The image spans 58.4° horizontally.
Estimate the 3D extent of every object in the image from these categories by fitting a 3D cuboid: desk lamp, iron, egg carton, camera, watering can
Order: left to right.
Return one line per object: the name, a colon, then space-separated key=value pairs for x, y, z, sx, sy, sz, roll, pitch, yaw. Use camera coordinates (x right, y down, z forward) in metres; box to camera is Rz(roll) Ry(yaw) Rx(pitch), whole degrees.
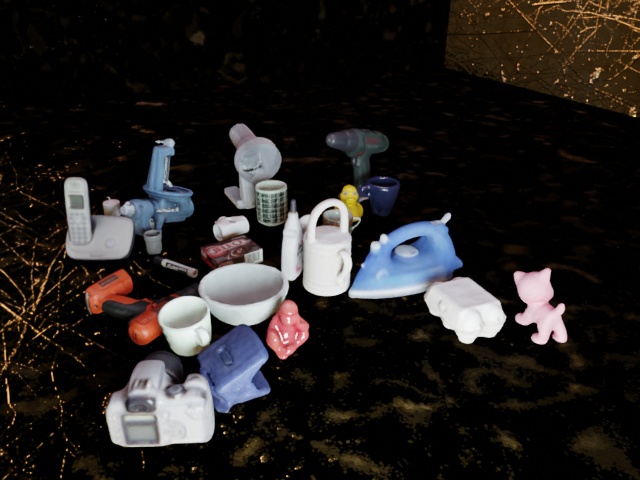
camera: x=-0.226 y=0.217 z=0.837 sx=0.143 sy=0.101 sz=0.136 roll=-1 pitch=26 yaw=-4
desk lamp: x=-0.192 y=-0.195 z=1.547 sx=0.118 sy=0.214 sz=0.202 roll=-13 pitch=29 yaw=-25
watering can: x=0.009 y=0.005 z=1.172 sx=0.172 sy=0.194 sz=0.101 roll=19 pitch=32 yaw=32
iron: x=0.174 y=0.029 z=1.190 sx=0.259 sy=0.141 sz=0.118 roll=-13 pitch=30 yaw=-27
egg carton: x=0.268 y=0.127 z=1.076 sx=0.107 sy=0.069 sz=0.150 roll=-10 pitch=29 yaw=-22

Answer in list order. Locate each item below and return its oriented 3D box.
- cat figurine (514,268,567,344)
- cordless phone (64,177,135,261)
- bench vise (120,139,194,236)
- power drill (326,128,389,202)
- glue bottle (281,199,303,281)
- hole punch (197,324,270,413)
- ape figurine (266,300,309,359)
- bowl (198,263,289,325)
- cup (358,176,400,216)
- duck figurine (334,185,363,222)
cat figurine: x=0.409 y=0.111 z=1.060 sx=0.067 sy=0.118 sz=0.127 roll=-5 pitch=27 yaw=-13
cordless phone: x=-0.492 y=-0.048 z=1.267 sx=0.147 sy=0.185 sz=0.094 roll=0 pitch=26 yaw=-3
bench vise: x=-0.387 y=-0.124 z=1.386 sx=0.121 sy=0.220 sz=0.207 roll=7 pitch=27 yaw=12
power drill: x=0.101 y=-0.214 z=1.603 sx=0.075 sy=0.208 sz=0.230 roll=24 pitch=35 yaw=39
glue bottle: x=-0.057 y=-0.005 z=1.213 sx=0.037 sy=0.173 sz=0.078 roll=8 pitch=27 yaw=14
hole punch: x=-0.137 y=0.197 z=0.894 sx=0.101 sy=0.091 sz=0.108 roll=-13 pitch=30 yaw=-26
ape figurine: x=-0.057 y=0.147 z=0.996 sx=0.078 sy=0.092 sz=0.076 roll=-5 pitch=27 yaw=-11
bowl: x=-0.142 y=0.113 z=1.082 sx=0.167 sy=0.075 sz=0.167 roll=1 pitch=26 yaw=0
cup: x=0.154 y=-0.110 z=1.522 sx=0.118 sy=0.095 sz=0.091 roll=-12 pitch=29 yaw=-24
duck figurine: x=0.077 y=-0.106 z=1.521 sx=0.077 sy=0.086 sz=0.104 roll=-1 pitch=26 yaw=-3
